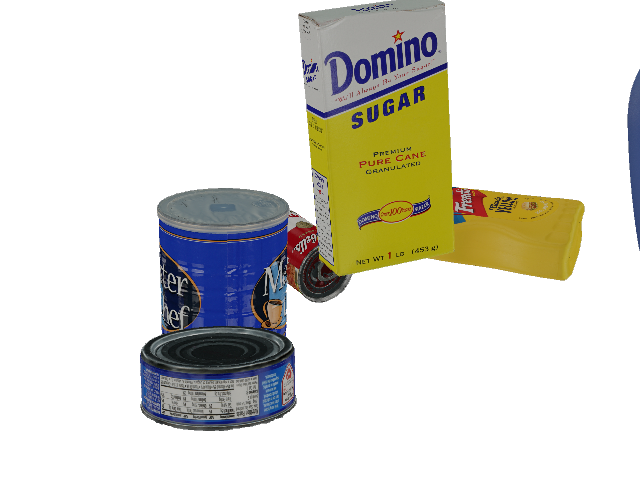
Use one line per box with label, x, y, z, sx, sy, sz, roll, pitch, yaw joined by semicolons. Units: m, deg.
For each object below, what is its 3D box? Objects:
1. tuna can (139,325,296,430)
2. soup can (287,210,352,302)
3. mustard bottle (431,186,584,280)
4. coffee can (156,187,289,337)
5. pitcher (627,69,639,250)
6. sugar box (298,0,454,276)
tuna can;-0.056;0.073;0.585;0.086;0.034;0.086;-1;11;0
soup can;-0.020;0.014;1.127;0.068;0.068;0.102;0;22;-36
mustard bottle;0.125;-0.014;0.919;0.192;0.058;0.096;8;29;19
coffee can;-0.077;0.039;0.850;0.103;0.140;0.103;1;18;-1
pitcher;0.252;-0.018;0.603;0.149;0.243;0.144;-1;22;17
sugar box;0.041;-0.071;0.728;0.093;0.176;0.048;-12;23;-17
